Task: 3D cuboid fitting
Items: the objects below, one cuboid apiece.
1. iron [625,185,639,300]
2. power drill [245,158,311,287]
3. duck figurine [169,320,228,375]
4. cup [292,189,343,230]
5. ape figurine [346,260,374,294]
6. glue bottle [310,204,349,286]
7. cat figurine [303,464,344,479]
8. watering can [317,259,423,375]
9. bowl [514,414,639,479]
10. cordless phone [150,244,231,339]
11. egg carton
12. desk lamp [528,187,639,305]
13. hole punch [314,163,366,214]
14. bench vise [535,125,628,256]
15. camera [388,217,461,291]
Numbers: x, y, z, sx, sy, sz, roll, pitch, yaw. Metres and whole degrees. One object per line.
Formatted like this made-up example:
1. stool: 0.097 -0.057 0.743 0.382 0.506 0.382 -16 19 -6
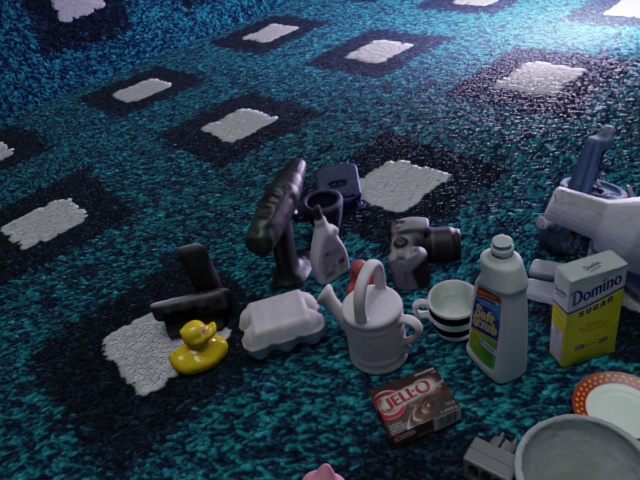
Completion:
1. iron: 0.574 0.021 0.955 0.118 0.142 0.257 -15 36 -4
2. power drill: -0.068 -0.023 1.141 0.075 0.209 0.230 5 39 22
3. duck figurine: -0.221 0.182 1.012 0.105 0.086 0.077 -23 38 -15
4. cup: 0.000 -0.045 1.248 0.118 0.095 0.091 -25 38 -17
5. ape figurine: 0.081 0.074 1.067 0.078 0.092 0.076 -27 39 -20
6. glue bottle: 0.010 0.004 1.112 0.078 0.173 0.037 -29 39 -22
7. cat figurine: 0.028 0.326 0.720 0.127 0.118 0.067 -5 37 9
8. watering can: 0.077 0.117 0.923 0.172 0.194 0.101 -4 37 12
9. bowl: 0.324 0.304 0.702 0.167 0.075 0.167 -8 36 6
10. cordless phone: -0.252 0.085 1.068 0.147 0.185 0.094 -14 36 -2
11. egg carton: -0.069 0.150 1.026 0.150 0.069 0.107 -17 36 -6
12. desk lamp: 0.446 0.014 0.939 0.202 0.214 0.118 11 42 28
13. hole punch: 0.046 -0.119 1.338 0.108 0.091 0.101 -10 36 2
14. bench vise: 0.493 -0.088 1.058 0.121 0.220 0.208 20 47 36
15. camera: 0.203 0.013 1.106 0.136 0.101 0.143 -3 37 12
